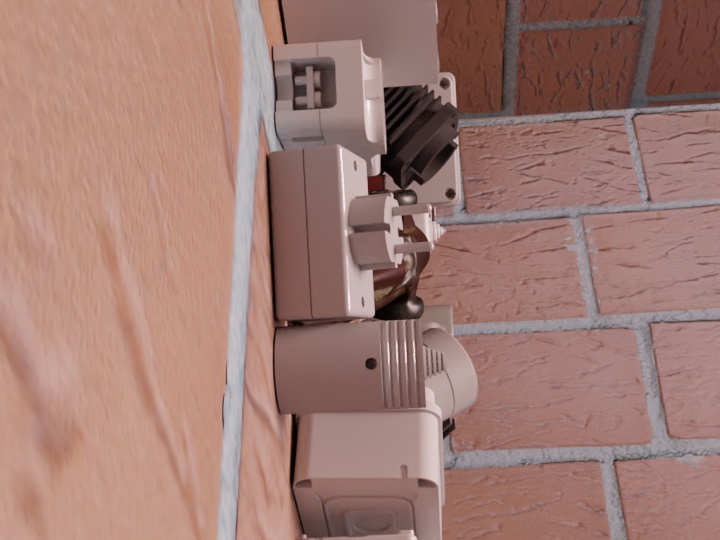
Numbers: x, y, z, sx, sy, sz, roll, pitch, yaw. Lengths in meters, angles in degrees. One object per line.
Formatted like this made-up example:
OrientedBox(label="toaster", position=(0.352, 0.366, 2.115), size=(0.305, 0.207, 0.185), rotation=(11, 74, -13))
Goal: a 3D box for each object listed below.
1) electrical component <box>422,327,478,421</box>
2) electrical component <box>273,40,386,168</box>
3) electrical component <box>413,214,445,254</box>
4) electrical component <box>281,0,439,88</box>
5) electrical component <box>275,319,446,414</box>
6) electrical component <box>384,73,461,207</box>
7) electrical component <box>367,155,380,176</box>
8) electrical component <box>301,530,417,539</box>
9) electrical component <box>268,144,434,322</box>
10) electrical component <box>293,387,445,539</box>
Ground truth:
OrientedBox(label="electrical component", position=(0.007, 0.078, 0.660), size=(0.138, 0.074, 0.052), rotation=(-22, -88, 63))
OrientedBox(label="electrical component", position=(-0.015, -0.091, 0.608), size=(0.089, 0.056, 0.050), rotation=(70, 17, -80))
OrientedBox(label="electrical component", position=(0.027, -0.041, 0.961), size=(0.061, 0.096, 0.061), rotation=(-62, 149, -85))
OrientedBox(label="electrical component", position=(-0.002, -0.184, 0.621), size=(0.150, 0.089, 0.061), rotation=(84, 4, -46))
OrientedBox(label="electrical component", position=(0.001, 0.047, 0.525), size=(0.043, 0.081, 0.043), rotation=(-3, 90, -87))
OrientedBox(label="electrical component", position=(0.026, -0.105, 0.896), size=(0.056, 0.109, 0.108), rotation=(-90, 176, -86))
OrientedBox(label="electrical component", position=(-0.013, -0.104, 0.706), size=(0.089, 0.050, 0.055), rotation=(-88, 174, -62))
OrientedBox(label="electrical component", position=(0.002, 0.185, 0.575), size=(0.096, 0.062, 0.061), rotation=(82, 5, -56))
OrientedBox(label="electrical component", position=(-0.001, -0.018, 0.533), size=(0.047, 0.076, 0.083), rotation=(14, 73, -73))
OrientedBox(label="electrical component", position=(0.007, 0.117, 0.597), size=(0.113, 0.078, 0.057), rotation=(83, 8, -50))
